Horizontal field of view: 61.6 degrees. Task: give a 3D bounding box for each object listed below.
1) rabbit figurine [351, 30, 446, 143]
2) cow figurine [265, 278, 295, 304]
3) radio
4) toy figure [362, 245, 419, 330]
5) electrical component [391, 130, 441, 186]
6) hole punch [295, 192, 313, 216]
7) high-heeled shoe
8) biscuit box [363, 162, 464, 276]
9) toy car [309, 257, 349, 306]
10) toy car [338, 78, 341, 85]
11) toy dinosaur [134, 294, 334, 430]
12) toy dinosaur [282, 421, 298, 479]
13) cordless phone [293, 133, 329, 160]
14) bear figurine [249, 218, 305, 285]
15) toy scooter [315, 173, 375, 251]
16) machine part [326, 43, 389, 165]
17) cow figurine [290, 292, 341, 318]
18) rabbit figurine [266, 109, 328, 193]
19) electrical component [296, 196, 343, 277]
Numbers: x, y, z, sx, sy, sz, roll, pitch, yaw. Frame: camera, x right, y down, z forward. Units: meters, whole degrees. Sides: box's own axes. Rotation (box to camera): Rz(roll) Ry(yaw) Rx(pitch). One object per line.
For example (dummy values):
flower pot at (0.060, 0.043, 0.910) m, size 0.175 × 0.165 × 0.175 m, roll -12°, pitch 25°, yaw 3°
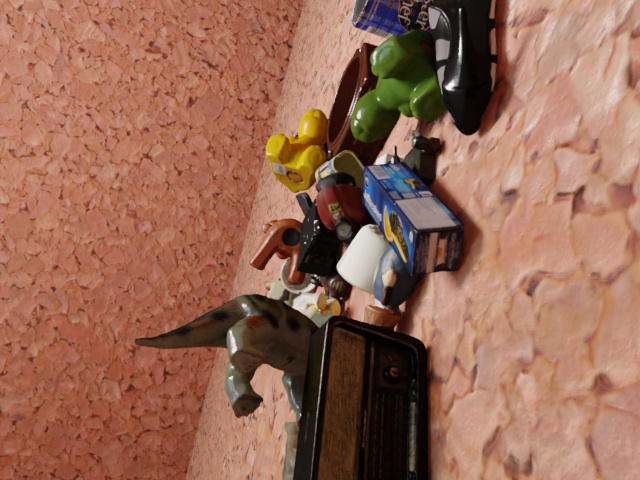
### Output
rabbit figurine at (0.105, -0.220, 0.780) m, size 0.170 × 0.121 × 0.159 m, roll -40°, pitch 17°, yaw 43°
cow figurine at (-0.086, 0.161, 1.244) m, size 0.127 × 0.085 × 0.195 m, roll -24°, pitch 28°, yaw 29°
radio at (0.047, 0.209, 0.586) m, size 0.073 × 0.131 × 0.229 m, roll 127°, pitch 154°, yaw -57°
toy figure at (0.091, 0.078, 0.705) m, size 0.058 × 0.064 × 0.154 m, roll 30°, pitch 102°, yaw 57°
electrical component at (0.131, -0.109, 0.764) m, size 0.102 × 0.045 × 0.078 m, roll 138°, pitch 146°, yaw -67°
hole punch at (0.015, -0.059, 1.124) m, size 0.115 × 0.092 × 0.142 m, roll 68°, pitch 167°, yaw -8°
high-heeled shoe at (0.186, -0.235, 0.693) m, size 0.249 × 0.086 × 0.145 m, roll -65°, pitch -34°, yaw -59°
biscuit box at (0.108, -0.034, 0.672) m, size 0.203 × 0.059 × 0.062 m, roll -113°, pitch 19°, yaw -59°
toy car at (0.015, 0.063, 1.043) m, size 0.202 × 0.053 × 0.089 m, roll -135°, pitch 57°, yaw -73°
toy car at (0.064, -0.323, 1.232) m, size 0.073 × 0.056 × 0.202 m, roll 127°, pitch 154°, yaw -59°
toy dinosaur at (-0.061, 0.140, 0.727) m, size 0.131 × 0.404 × 0.192 m, roll -44°, pitch 35°, yaw 12°
toy dinosaur at (0.002, 0.362, 0.685) m, size 0.471 × 0.105 × 0.198 m, roll 149°, pitch 127°, yaw -82°
cordless phone at (0.017, -0.224, 1.294) m, size 0.184 × 0.089 × 0.146 m, roll -48°, pitch -55°, yaw -64°
bear figurine at (-0.074, 0.013, 1.126) m, size 0.196 × 0.120 × 0.132 m, roll 167°, pitch 126°, yaw -82°
toy scooter at (0.053, -0.018, 0.844) m, size 0.183 × 0.075 × 0.135 m, roll 36°, pitch -139°, yaw -62°
machine part at (0.081, -0.257, 1.038) m, size 0.201 × 0.087 × 0.201 m, roll 118°, pitch 163°, yaw -45°
cow figurine at (-0.027, 0.174, 0.935) m, size 0.098 × 0.068 × 0.167 m, roll 0°, pitch 74°, yaw 42°
rabbit figurine at (-0.022, -0.192, 1.142) m, size 0.162 × 0.122 × 0.173 m, roll 66°, pitch -141°, yaw -61°
electrical component at (-0.002, -0.003, 0.965) m, size 0.115 × 0.058 × 0.134 m, roll -85°, pitch 15°, yaw -44°
